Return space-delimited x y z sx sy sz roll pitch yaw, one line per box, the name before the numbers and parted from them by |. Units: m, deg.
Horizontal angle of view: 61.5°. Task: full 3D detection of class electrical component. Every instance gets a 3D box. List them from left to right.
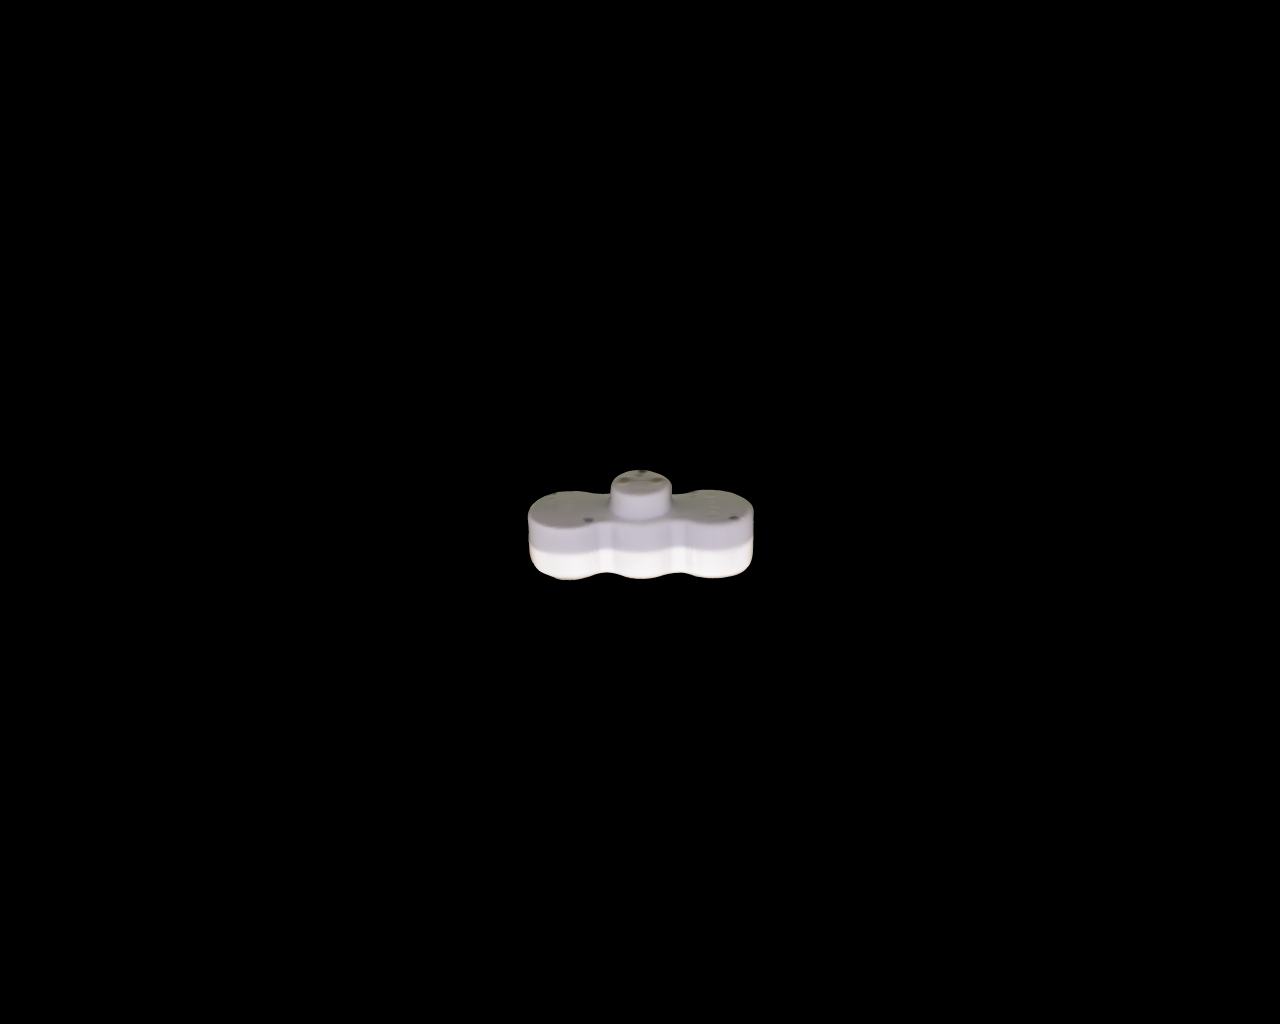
electrical component | 0.001 -0.003 0.650 0.138 0.073 0.052 0 25 0
